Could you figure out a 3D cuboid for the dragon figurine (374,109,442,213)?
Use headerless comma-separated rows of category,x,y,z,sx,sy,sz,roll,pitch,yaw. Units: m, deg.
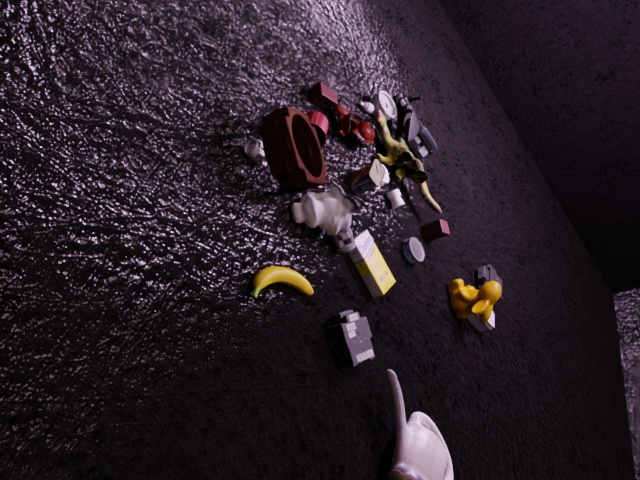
dragon figurine,0.312,-0.292,1.851,0.121,0.405,0.248,-29,26,29

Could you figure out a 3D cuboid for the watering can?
watering can,0.223,0.508,1.256,0.103,0.345,0.229,-25,16,37

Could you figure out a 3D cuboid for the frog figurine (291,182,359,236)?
frog figurine,0.004,-0.068,1.354,0.161,0.139,0.120,-28,-17,-20
